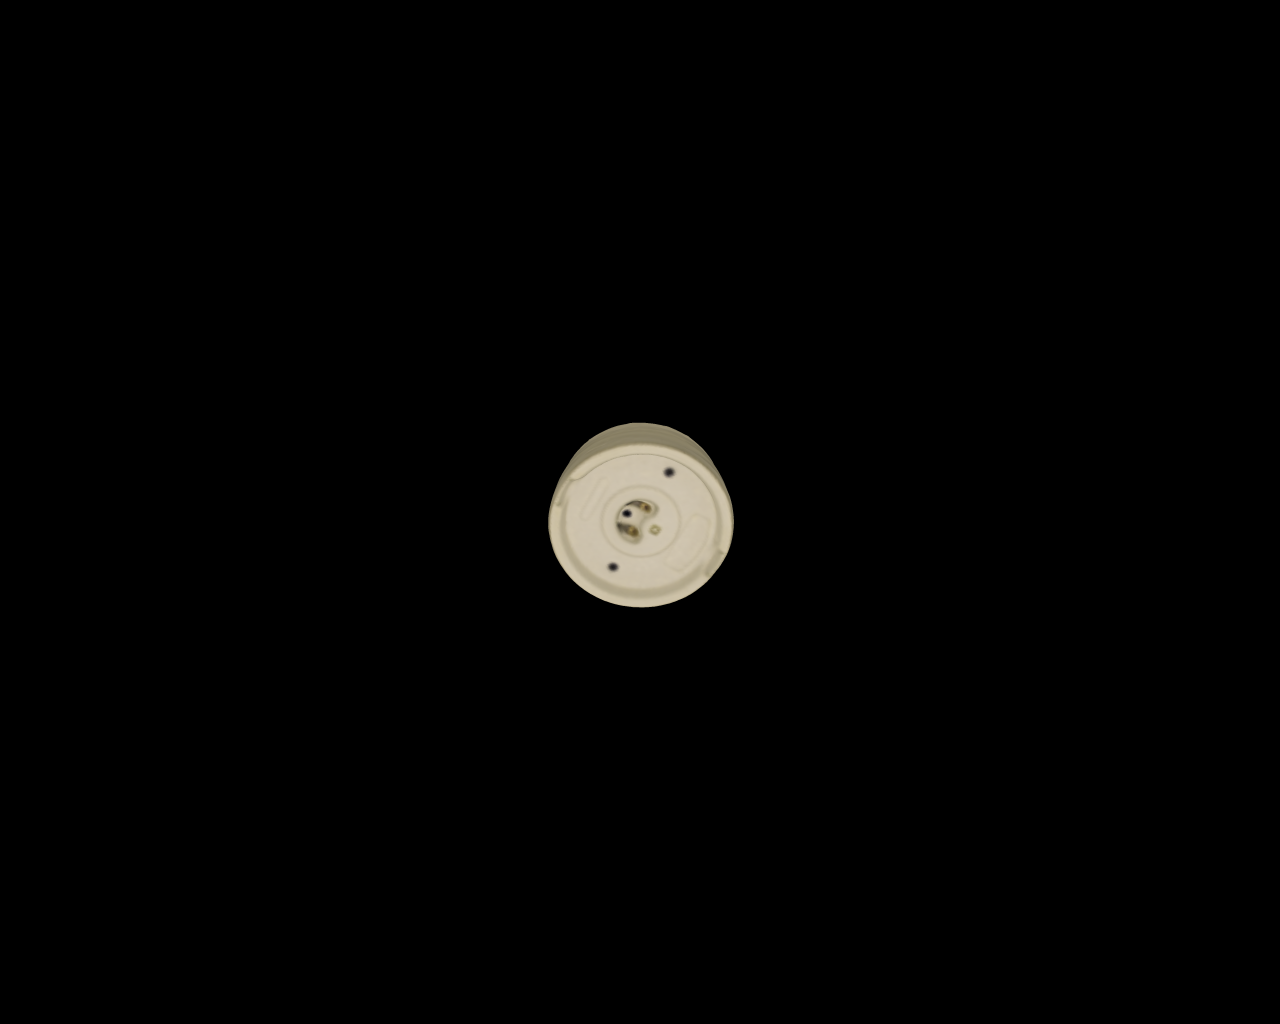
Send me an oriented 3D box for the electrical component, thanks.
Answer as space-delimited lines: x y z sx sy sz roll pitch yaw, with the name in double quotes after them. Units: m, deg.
0.001 -0.003 0.650 0.108 0.108 0.060 0 25 0 "electrical component"
